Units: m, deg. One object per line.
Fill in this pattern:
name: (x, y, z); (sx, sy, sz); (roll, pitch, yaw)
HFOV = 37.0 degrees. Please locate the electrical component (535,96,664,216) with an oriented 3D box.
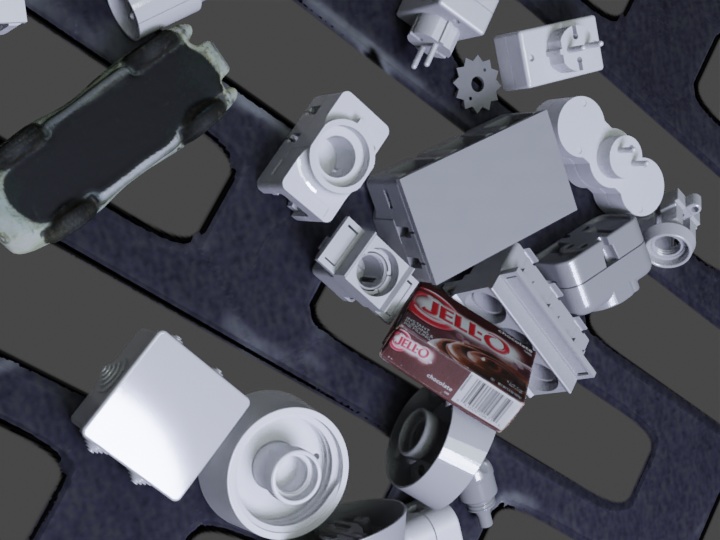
electrical component: (0.218, -0.097, 0.930); (0.138, 0.074, 0.052); (38, 76, -26)

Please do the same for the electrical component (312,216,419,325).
electrical component: (0.000, 0.000, 0.823); (0.081, 0.064, 0.042); (43, 74, -24)

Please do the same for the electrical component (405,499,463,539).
electrical component: (0.049, 0.240, 0.874); (0.059, 0.054, 0.095); (-19, 103, -27)

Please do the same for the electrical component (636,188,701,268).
electrical component: (0.278, -0.035, 0.972); (0.048, 0.066, 0.055); (42, 41, -24)

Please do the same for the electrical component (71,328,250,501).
electrical component: (-0.142, 0.099, 0.760); (0.100, 0.048, 0.099); (43, 74, -24)

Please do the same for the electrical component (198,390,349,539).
electrical component: (-0.060, 0.148, 0.802); (0.108, 0.060, 0.108); (-3, 95, -29)

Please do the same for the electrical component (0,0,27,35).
electrical component: (-0.289, -0.187, 0.650); (0.150, 0.062, 0.089); (-9, 98, -28)

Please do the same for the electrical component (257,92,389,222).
electrical component: (-0.026, -0.084, 0.806); (0.050, 0.056, 0.089); (39, 75, -25)

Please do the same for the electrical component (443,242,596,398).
electrical component: (0.138, 0.041, 0.898); (0.121, 0.079, 0.063); (51, 50, -22)

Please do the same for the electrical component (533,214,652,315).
electrical component: (0.205, -0.002, 0.942); (0.095, 0.054, 0.059); (-31, 108, -24)

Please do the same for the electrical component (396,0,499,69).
electrical component: (0.062, -0.191, 0.841); (0.047, 0.066, 0.076); (29, 80, -27)

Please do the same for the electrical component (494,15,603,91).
electrical component: (0.169, -0.183, 0.896); (0.083, 0.076, 0.047); (-18, 102, -27)

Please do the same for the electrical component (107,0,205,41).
electrical component: (-0.131, -0.196, 0.747); (0.081, 0.043, 0.043); (-33, 108, -23)

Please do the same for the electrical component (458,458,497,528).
electrical component: (0.100, 0.188, 0.909); (0.035, 0.035, 0.061); (-23, 106, -26)

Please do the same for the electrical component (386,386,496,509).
electrical component: (0.067, 0.139, 0.854); (0.064, 0.099, 0.099); (27, 80, -21)

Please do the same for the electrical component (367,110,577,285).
electrical component: (0.089, -0.060, 0.869); (0.150, 0.062, 0.089); (-27, 106, -25)

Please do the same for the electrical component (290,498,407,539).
electrical component: (-0.013, 0.209, 0.812); (0.099, 0.099, 0.064); (-10, 104, -28)
